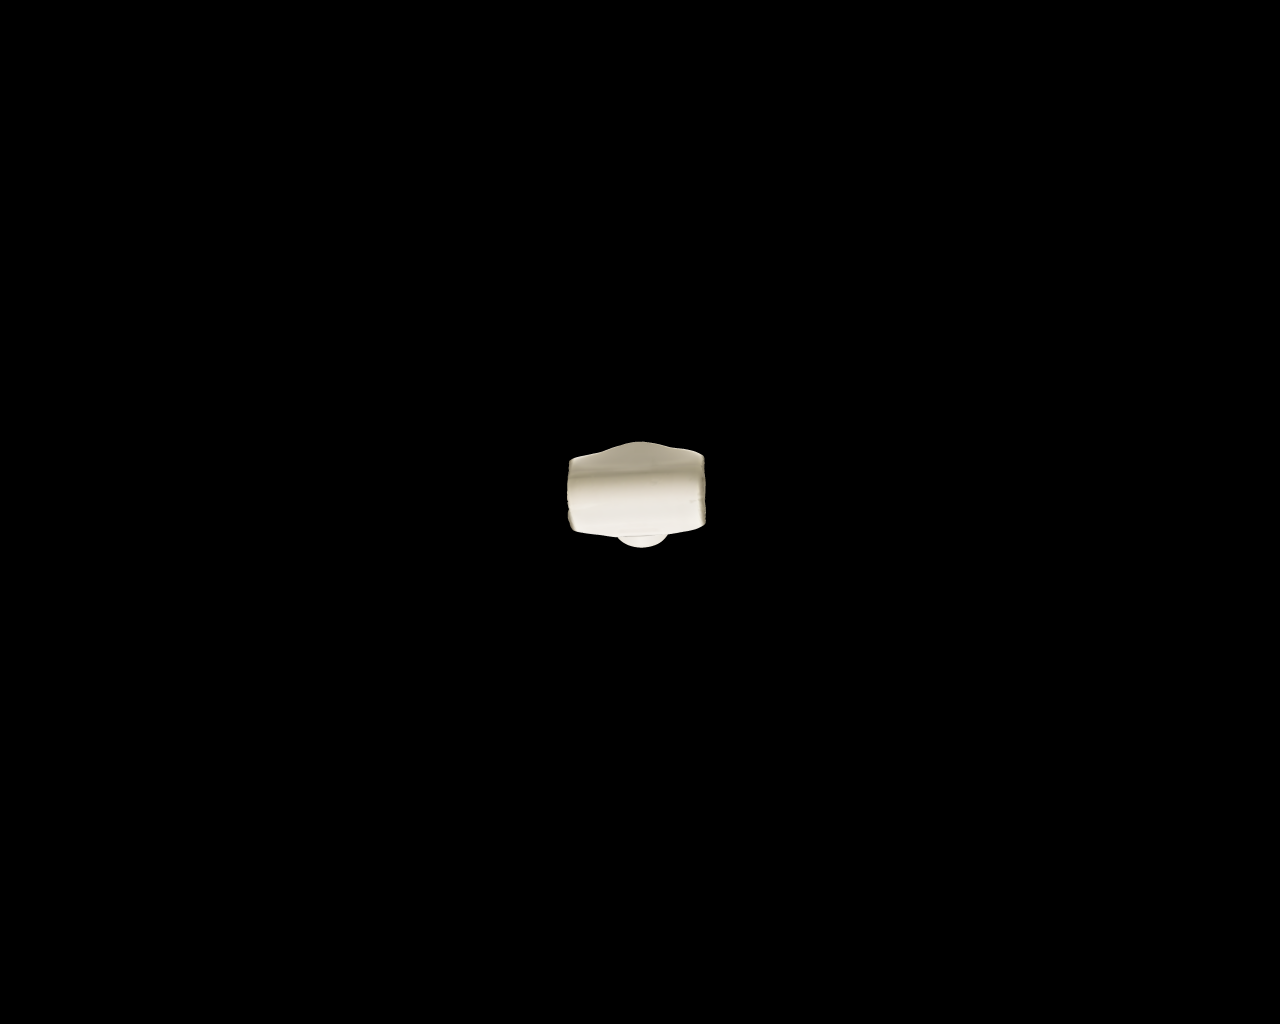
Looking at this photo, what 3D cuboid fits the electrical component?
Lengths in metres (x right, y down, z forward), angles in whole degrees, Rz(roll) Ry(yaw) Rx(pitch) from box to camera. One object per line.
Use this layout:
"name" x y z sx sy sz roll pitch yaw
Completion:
"electrical component" 0.001 -0.003 0.650 0.077 0.043 0.079 -3 -32 5
